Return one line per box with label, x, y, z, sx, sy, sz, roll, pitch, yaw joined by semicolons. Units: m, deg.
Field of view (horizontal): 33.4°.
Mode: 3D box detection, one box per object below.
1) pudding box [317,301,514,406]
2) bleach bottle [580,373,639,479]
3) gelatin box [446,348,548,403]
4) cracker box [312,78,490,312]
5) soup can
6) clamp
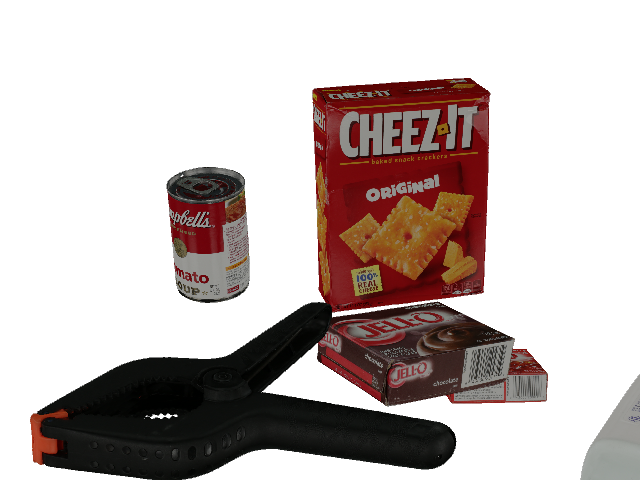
pudding box;0.067;0.079;0.767;0.113;0.039;0.090;-4;18;-32
bleach bottle;0.247;0.099;0.649;0.103;0.068;0.250;18;29;29
gelatin box;0.152;0.121;0.962;0.089;0.030;0.073;-1;11;-4
cracker box;0.080;-0.044;1.052;0.164;0.214;0.072;-5;21;-11
soup can;-0.098;-0.005;0.941;0.068;0.102;0.068;-1;29;0
clamp;-0.052;0.085;0.586;0.209;0.036;0.165;-4;23;-17
